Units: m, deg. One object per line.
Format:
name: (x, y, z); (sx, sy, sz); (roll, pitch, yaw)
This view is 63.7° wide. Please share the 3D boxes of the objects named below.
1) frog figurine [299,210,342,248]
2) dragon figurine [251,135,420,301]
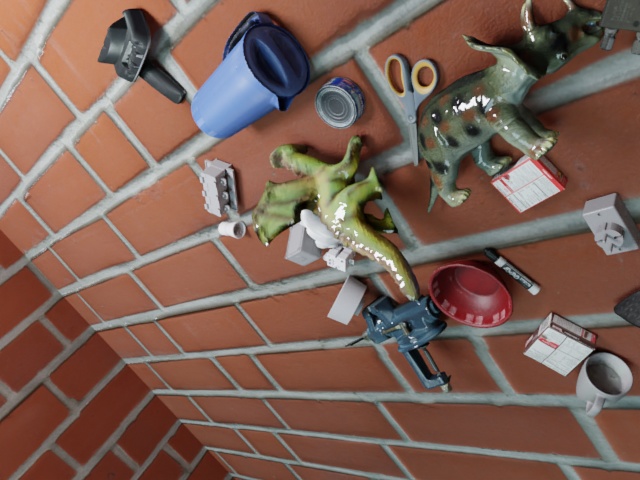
frog figurine: (0.010, -0.035, 1.049); (0.137, 0.126, 0.156); (19, 128, -6)
dragon figurine: (0.003, -0.046, 0.907); (0.242, 0.420, 0.119); (-16, 142, 2)
